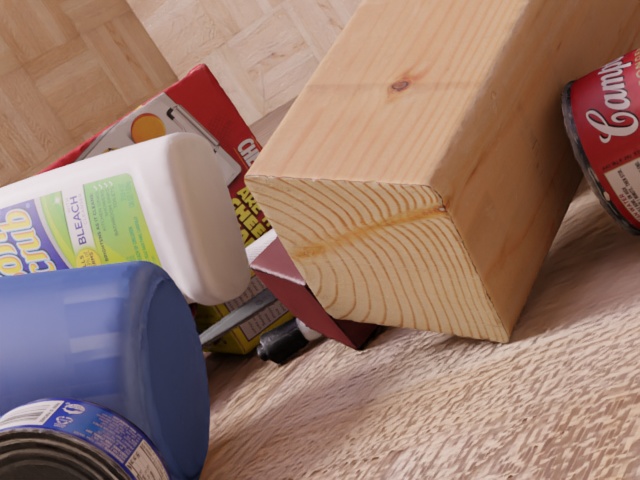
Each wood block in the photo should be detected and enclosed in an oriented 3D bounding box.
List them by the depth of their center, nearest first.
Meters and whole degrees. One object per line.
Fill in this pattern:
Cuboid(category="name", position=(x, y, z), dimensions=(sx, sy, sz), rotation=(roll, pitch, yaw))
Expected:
Cuboid(category="wood block", position=(0.067, -0.068, 0.462), dimensions=(0.091, 0.090, 0.206), rotation=(6, 51, 37))

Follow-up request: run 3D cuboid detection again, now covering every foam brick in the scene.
Cuboid(category="foam brick", position=(0.016, 0.007, 0.534), dimensions=(0.078, 0.051, 0.053), rotation=(-48, 31, -16))

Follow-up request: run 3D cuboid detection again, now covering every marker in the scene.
Cuboid(category="marker", position=(0.018, 0.032, 0.573), dimensions=(0.121, 0.020, 0.020), rotation=(-32, 10, 11))

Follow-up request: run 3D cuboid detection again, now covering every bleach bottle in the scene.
Cuboid(category="bleach bottle", position=(-0.172, 0.017, 0.636), dimensions=(0.251, 0.102, 0.068), rotation=(-17, -1, 20))

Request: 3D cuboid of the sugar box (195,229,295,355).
Cuboid(category="sugar box", position=(-0.007, 0.008, 0.699), dimensions=(0.176, 0.048, 0.093), rotation=(-34, 10, -22))

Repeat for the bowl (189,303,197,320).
Cuboid(category="bowl", position=(-0.142, 0.084, 0.642), dimensions=(0.162, 0.055, 0.162), rotation=(-15, 27, 8))

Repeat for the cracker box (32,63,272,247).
Cuboid(category="cracker box", position=(-0.127, 0.004, 0.753), dimensions=(0.213, 0.164, 0.072), rotation=(-36, 12, -12))

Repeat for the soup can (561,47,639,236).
Cuboid(category="soup can", position=(0.152, -0.052, 0.399), dimensions=(0.102, 0.068, 0.068), rotation=(-27, 12, 33))

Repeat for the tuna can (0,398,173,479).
Cuboid(category="tuna can", position=(-0.098, 0.103, 0.399), dimensions=(0.086, 0.086, 0.033), rotation=(-31, 8, 16))

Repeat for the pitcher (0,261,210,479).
Cuboid(category="pitcher", position=(-0.178, 0.080, 0.498), dimensions=(0.243, 0.145, 0.149), rotation=(-10, 46, 8))

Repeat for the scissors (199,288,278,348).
Cuboid(category="scissors", position=(-0.004, 0.001, 0.615), dimensions=(0.201, 0.016, 0.096), rotation=(-23, 37, -18))
